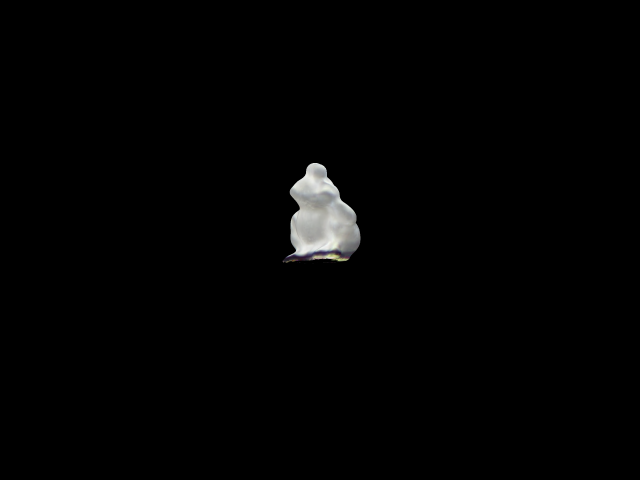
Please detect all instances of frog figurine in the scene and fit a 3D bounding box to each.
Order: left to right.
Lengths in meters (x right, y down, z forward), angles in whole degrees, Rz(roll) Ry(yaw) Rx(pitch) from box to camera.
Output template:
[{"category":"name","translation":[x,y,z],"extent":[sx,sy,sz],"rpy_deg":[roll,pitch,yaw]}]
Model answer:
[{"category":"frog figurine","translation":[0.003,-0.043,0.850],"extent":[0.122,0.161,0.136],"rpy_deg":[5,-10,-28]}]
